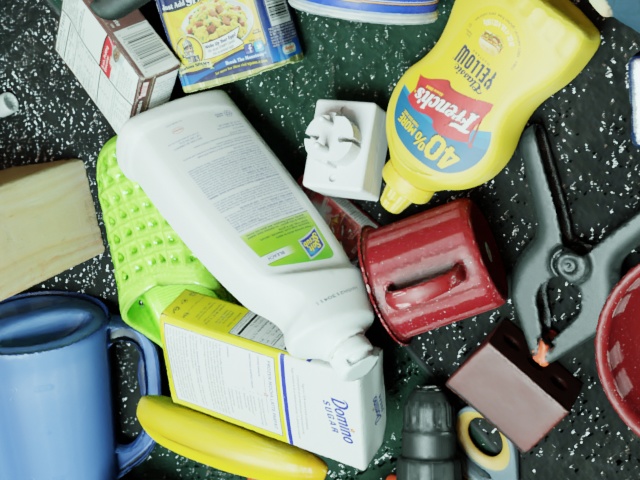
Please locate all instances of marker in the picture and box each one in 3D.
[{"bbox_3d":[-0.321,-0.105,0.968,0.121,0.020,0.020,-19,97,30],"label":"marker"}]

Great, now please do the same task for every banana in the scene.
[{"bbox_3d":[-0.086,0.157,0.863,0.198,0.069,0.037,15,102,38],"label":"banana"}]

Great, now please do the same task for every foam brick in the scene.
[{"bbox_3d":[0.143,0.106,0.786,0.078,0.052,0.051,41,120,8],"label":"foam brick"}]

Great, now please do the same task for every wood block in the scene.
[{"bbox_3d":[-0.282,0.001,0.875,0.091,0.205,0.090,-5,104,28],"label":"wood block"}]

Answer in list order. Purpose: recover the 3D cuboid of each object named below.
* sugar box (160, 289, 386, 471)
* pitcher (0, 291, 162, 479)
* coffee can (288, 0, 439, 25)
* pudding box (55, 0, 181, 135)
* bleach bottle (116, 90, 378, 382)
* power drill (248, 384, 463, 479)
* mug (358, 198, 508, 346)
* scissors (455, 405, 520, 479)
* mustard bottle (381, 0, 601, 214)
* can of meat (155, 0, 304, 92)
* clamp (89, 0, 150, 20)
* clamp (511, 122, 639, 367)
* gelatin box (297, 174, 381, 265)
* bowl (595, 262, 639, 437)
[{"bbox_3d":[-0.036,0.104,0.812,0.176,0.048,0.093,14,128,24],"label":"sugar box"},{"bbox_3d":[-0.233,0.176,0.964,0.149,0.144,0.243,13,116,35],"label":"pitcher"},{"bbox_3d":[0.036,-0.221,0.702,0.103,0.102,0.140,15,112,22],"label":"coffee can"},{"bbox_3d":[-0.161,-0.144,0.836,0.113,0.039,0.090,54,149,16],"label":"pudding box"},{"bbox_3d":[-0.047,0.001,0.773,0.251,0.102,0.068,53,153,27],"label":"bleach bottle"},{"bbox_3d":[0.028,0.204,0.852,0.188,0.057,0.184,-2,85,37],"label":"power drill"},{"bbox_3d":[0.080,0.022,0.753,0.082,0.117,0.093,-21,94,19],"label":"mug"},{"bbox_3d":[0.164,0.201,0.827,0.202,0.016,0.096,31,118,15],"label":"scissors"},{"bbox_3d":[0.099,-0.093,0.737,0.096,0.058,0.192,47,122,20],"label":"mustard bottle"},{"bbox_3d":[-0.069,-0.163,0.801,0.102,0.057,0.084,-9,104,29],"label":"can of meat"},{"bbox_3d":[-0.063,-0.220,0.672,0.210,0.036,0.164,7,109,25],"label":"clamp"},{"bbox_3d":[0.172,0.004,0.747,0.120,0.039,0.172,34,117,25],"label":"clamp"},{"bbox_3d":[-0.006,0.001,0.838,0.073,0.030,0.089,43,120,9],"label":"gelatin box"},{"bbox_3d":[0.269,0.070,0.709,0.162,0.055,0.162,9,110,24],"label":"bowl"}]
